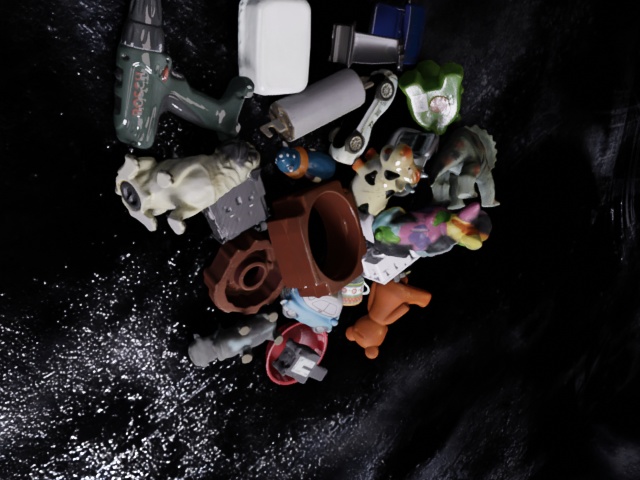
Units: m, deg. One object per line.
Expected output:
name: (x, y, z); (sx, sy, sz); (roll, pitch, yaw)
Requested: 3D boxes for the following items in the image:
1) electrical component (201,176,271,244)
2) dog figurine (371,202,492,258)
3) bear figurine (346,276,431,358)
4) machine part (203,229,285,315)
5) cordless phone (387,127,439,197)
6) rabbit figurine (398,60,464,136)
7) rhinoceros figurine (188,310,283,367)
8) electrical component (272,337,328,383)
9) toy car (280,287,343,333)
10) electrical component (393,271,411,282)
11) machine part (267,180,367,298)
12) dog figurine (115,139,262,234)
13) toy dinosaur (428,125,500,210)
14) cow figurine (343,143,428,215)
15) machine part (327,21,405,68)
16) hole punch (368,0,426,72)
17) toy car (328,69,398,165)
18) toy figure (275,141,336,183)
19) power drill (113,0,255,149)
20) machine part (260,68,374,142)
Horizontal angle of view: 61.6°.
electrical component: (-0.158, -0.076, 0.957); (0.115, 0.134, 0.058); (-34, 40, -23)
dog figurine: (0.229, -0.022, 1.072); (0.191, 0.108, 0.219); (1, -5, -25)
bear figurine: (0.161, 0.183, 1.310); (0.132, 0.195, 0.120); (11, 17, -46)
machine part: (-0.136, 0.061, 1.037); (0.179, 0.179, 0.056); (0, 30, -42)
cordless phone: (0.187, -0.156, 1.103); (0.089, 0.146, 0.184); (24, 4, -13)
rabbit figurine: (0.237, -0.299, 1.090); (0.121, 0.158, 0.170); (-17, 36, 18)
rhinoceros figurine: (-0.165, 0.190, 1.058); (0.190, 0.073, 0.112); (-21, 18, -33)
electrical component: (-0.037, 0.265, 1.161); (0.119, 0.075, 0.048); (30, 2, -44)
toy car: (-0.007, 0.121, 1.131); (0.103, 0.109, 0.161); (-32, -45, 29)
electrical component: (0.164, 0.065, 1.267); (0.078, 0.045, 0.102); (-29, 22, 0)
machine part: (-0.002, -0.003, 1.038); (0.087, 0.201, 0.201); (-6, 14, 36)
dog figurine: (-0.208, -0.105, 0.859); (0.173, 0.121, 0.190); (23, 39, 25)
toy dinosaur: (0.295, -0.167, 1.123); (0.131, 0.192, 0.404); (-7, -7, 22)
cow figurine: (0.125, -0.117, 1.059); (0.085, 0.127, 0.194); (-46, -8, -35)
machine part: (0.086, -0.350, 0.975); (0.139, 0.084, 0.039); (12, 15, 8)
hole punch: (0.162, -0.394, 1.031); (0.116, 0.142, 0.092); (-12, 26, -39)
toy car: (0.084, -0.243, 1.054); (0.056, 0.201, 0.074); (28, 3, -41)
toy figure: (-0.032, -0.142, 1.011); (0.154, 0.064, 0.058); (2, -44, -50)
power drill: (-0.206, -0.242, 0.817); (0.207, 0.231, 0.086); (6, 20, -45)
machine part: (-0.004, -0.247, 0.979); (0.243, 0.079, 0.079); (-32, 13, -21)
